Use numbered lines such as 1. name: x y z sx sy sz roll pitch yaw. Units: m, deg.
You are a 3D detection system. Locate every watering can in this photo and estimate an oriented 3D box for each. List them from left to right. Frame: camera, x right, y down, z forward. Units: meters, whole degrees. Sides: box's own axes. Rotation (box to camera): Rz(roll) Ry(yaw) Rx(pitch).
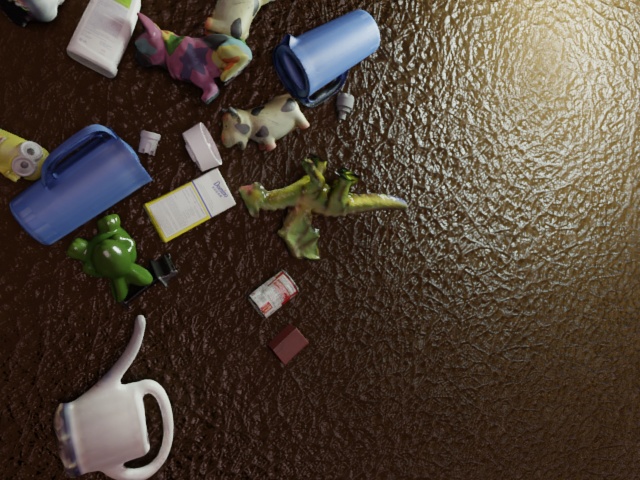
1. watering can: -0.426 0.340 1.052 0.225 0.104 0.345 -11 98 -22

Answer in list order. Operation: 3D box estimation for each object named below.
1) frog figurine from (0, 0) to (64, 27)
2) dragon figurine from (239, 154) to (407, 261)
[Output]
1. frog figurine: -0.538 -0.496 0.964 0.135 0.123 0.161 43 64 -54
2. dragon figurine: 0.004 -0.063 1.242 0.408 0.124 0.241 23 101 -21
